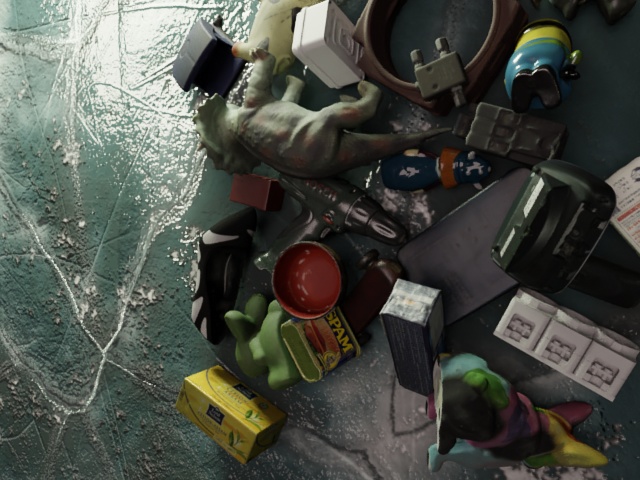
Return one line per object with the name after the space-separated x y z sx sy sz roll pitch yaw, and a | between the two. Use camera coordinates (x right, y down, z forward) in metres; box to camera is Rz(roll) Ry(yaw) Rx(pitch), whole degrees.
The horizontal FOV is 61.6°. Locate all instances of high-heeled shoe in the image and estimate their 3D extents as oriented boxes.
-0.159 0.067 0.923 0.248 0.086 0.145 -50 51 39 | high-heeled shoe

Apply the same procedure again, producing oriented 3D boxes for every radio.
0.227 0.011 0.731 0.229 0.073 0.131 -37 75 23 | radio

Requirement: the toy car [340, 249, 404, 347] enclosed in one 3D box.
0.068 0.094 0.808 0.089 0.053 0.202 48 141 17 | toy car

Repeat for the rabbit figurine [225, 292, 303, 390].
-0.092 0.173 0.884 0.170 0.121 0.159 -32 91 44 | rabbit figurine

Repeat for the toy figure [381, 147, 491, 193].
0.165 -0.102 0.765 0.155 0.064 0.058 -2 59 25 | toy figure

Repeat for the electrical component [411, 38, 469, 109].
0.154 -0.208 0.690 0.063 0.021 0.094 -21 85 28 | electrical component

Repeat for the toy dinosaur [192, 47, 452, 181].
-0.031 -0.154 0.799 0.405 0.131 0.192 24 89 27 | toy dinosaur

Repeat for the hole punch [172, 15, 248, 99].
-0.208 -0.318 0.940 0.116 0.092 0.142 46 116 22 | hole punch

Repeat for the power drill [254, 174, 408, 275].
-0.002 -0.003 0.849 0.232 0.086 0.207 42 115 21 | power drill

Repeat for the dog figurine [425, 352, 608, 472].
0.246 0.222 0.670 0.219 0.108 0.191 2 132 2 | dog figurine

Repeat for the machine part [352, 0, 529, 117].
0.161 -0.291 0.742 0.202 0.087 0.201 38 110 23 | machine part

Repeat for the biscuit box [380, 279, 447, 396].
0.133 0.139 0.726 0.063 0.059 0.202 14 144 27 | biscuit box

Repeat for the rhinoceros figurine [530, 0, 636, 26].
0.313 -0.345 0.671 0.112 0.073 0.190 -31 76 15 | rhinoceros figurine

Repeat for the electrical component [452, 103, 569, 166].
0.243 -0.132 0.689 0.134 0.115 0.058 22 101 25 | electrical component

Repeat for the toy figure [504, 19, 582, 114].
0.266 -0.209 0.643 0.082 0.180 0.089 20 124 15 | toy figure

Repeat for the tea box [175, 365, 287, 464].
-0.156 0.298 0.936 0.170 0.098 0.068 27 105 23 | tea box

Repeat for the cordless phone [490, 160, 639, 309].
0.306 0.003 0.612 0.184 0.089 0.146 20 115 0 | cordless phone

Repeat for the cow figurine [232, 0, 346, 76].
-0.045 -0.355 0.851 0.127 0.085 0.194 36 106 28 | cow figurine
